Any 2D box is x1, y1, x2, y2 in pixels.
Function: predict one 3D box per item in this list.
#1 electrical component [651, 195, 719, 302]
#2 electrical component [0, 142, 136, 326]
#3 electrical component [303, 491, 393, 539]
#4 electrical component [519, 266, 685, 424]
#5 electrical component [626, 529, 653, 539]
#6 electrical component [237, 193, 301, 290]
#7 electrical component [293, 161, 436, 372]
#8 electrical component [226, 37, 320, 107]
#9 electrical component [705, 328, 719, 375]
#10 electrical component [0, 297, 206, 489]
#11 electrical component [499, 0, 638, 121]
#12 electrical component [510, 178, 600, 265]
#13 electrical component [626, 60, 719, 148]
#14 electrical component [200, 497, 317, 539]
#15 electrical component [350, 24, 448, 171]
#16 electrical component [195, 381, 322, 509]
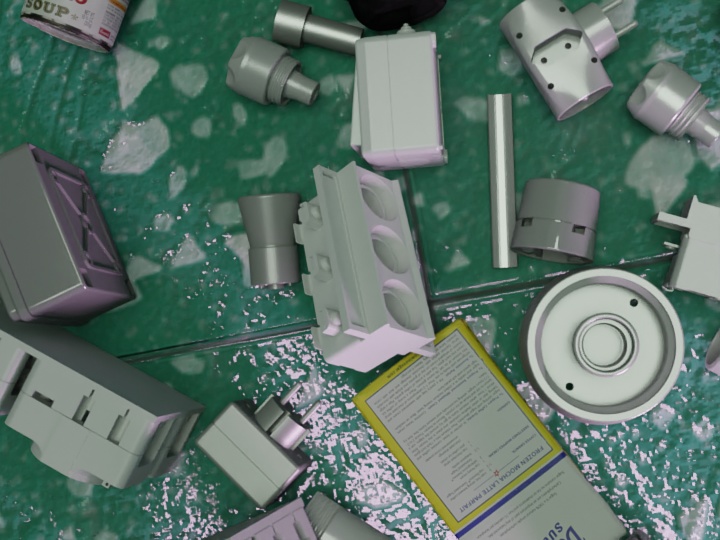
[{"bbox_3d":[0.229,-0.011,0.704,0.081,0.042,0.063,17,90,10],"label":"electrical component"},{"bbox_3d":[-0.211,-0.021,0.736,0.056,0.109,0.108,-24,83,3],"label":"electrical component"},{"bbox_3d":[-0.015,0.184,0.726,0.081,0.043,0.043,31,91,9],"label":"electrical component"},{"bbox_3d":[0.158,0.049,0.701,0.108,0.060,0.108,-1,86,8],"label":"electrical component"},{"bbox_3d":[0.173,0.204,0.670,0.062,0.096,0.061,-44,81,3],"label":"electrical component"},{"bbox_3d":[-0.061,-0.019,0.748,0.044,0.044,0.065,-4,90,8],"label":"electrical component"},{"bbox_3d":[0.000,0.000,0.706,0.063,0.079,0.121,-34,54,34],"label":"electrical component"},{"bbox_3d":[-0.059,-0.135,0.754,0.062,0.043,0.043,25,90,8],"label":"electrical component"},{"bbox_3d":[0.254,0.057,0.697,0.046,0.040,0.040,28,90,4],"label":"electrical component"},{"bbox_3d":[-0.213,0.079,0.731,0.186,0.105,0.060,27,90,9],"label":"electrical component"},{"bbox_3d":[0.148,-0.154,0.725,0.079,0.043,0.077,-31,82,5],"label":"electrical component"},{"bbox_3d":[0.131,-0.032,0.714,0.055,0.055,0.047,10,84,9],"label":"electrical component"},{"bbox_3d":[0.212,-0.106,0.712,0.062,0.043,0.043,38,92,8],"label":"electrical component"},{"bbox_3d":[-0.104,0.211,0.693,0.150,0.089,0.061,-28,83,25],"label":"electrical component"},{"bbox_3d":[0.025,-0.119,0.731,0.061,0.062,0.096,-4,85,8],"label":"electrical component"},{"bbox_3d":[-0.059,0.111,0.735,0.066,0.047,0.076,43,93,9],"label":"electrical component"}]
